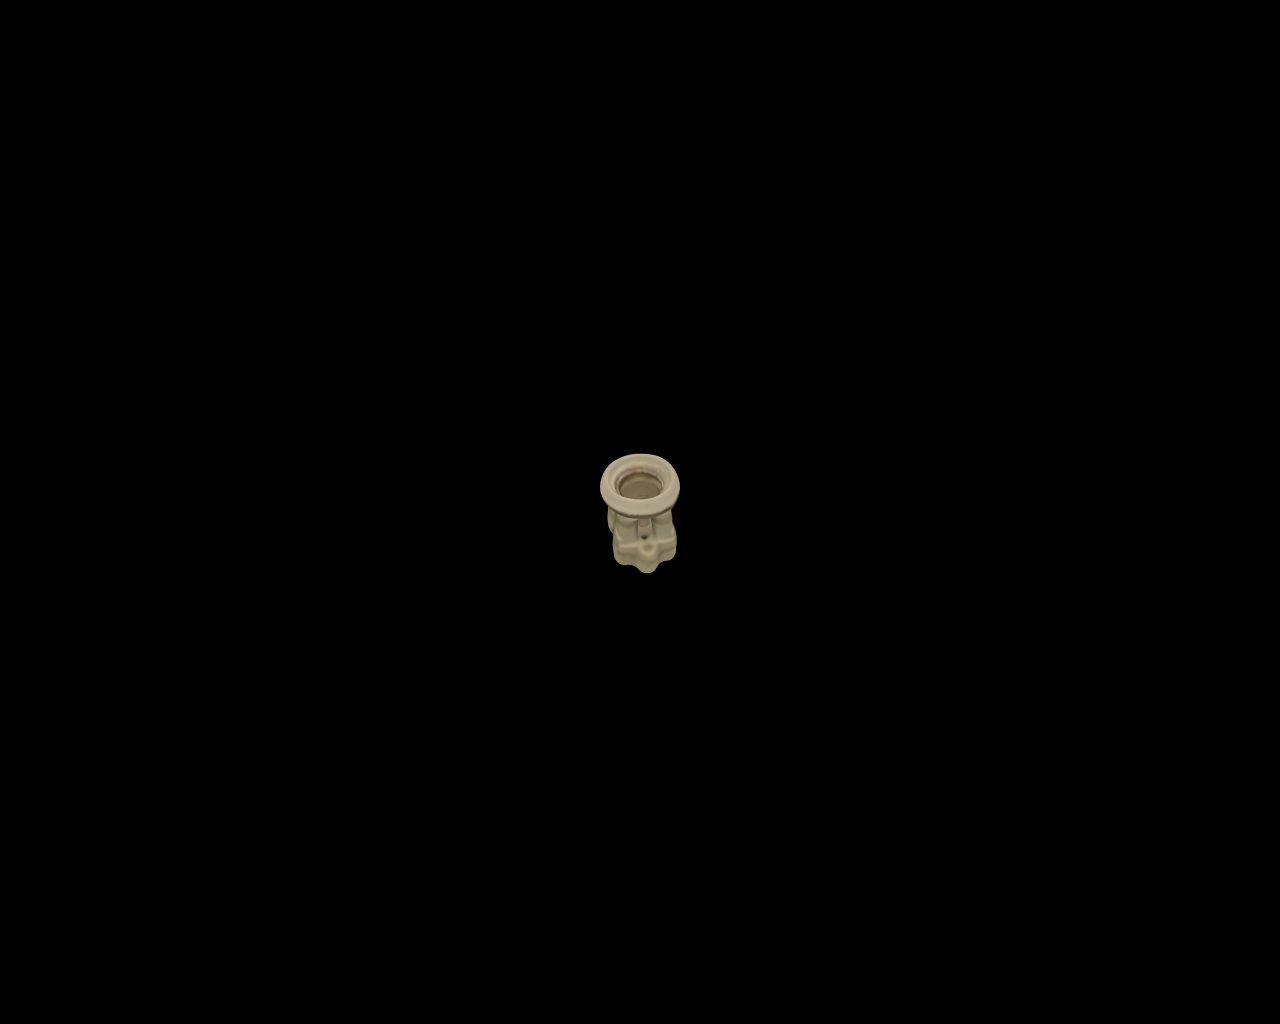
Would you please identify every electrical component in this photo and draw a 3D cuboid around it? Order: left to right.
[{"bbox_3d":[0.001,-0.003,0.650,0.048,0.066,0.055,-7,-43,-7],"label":"electrical component"}]
